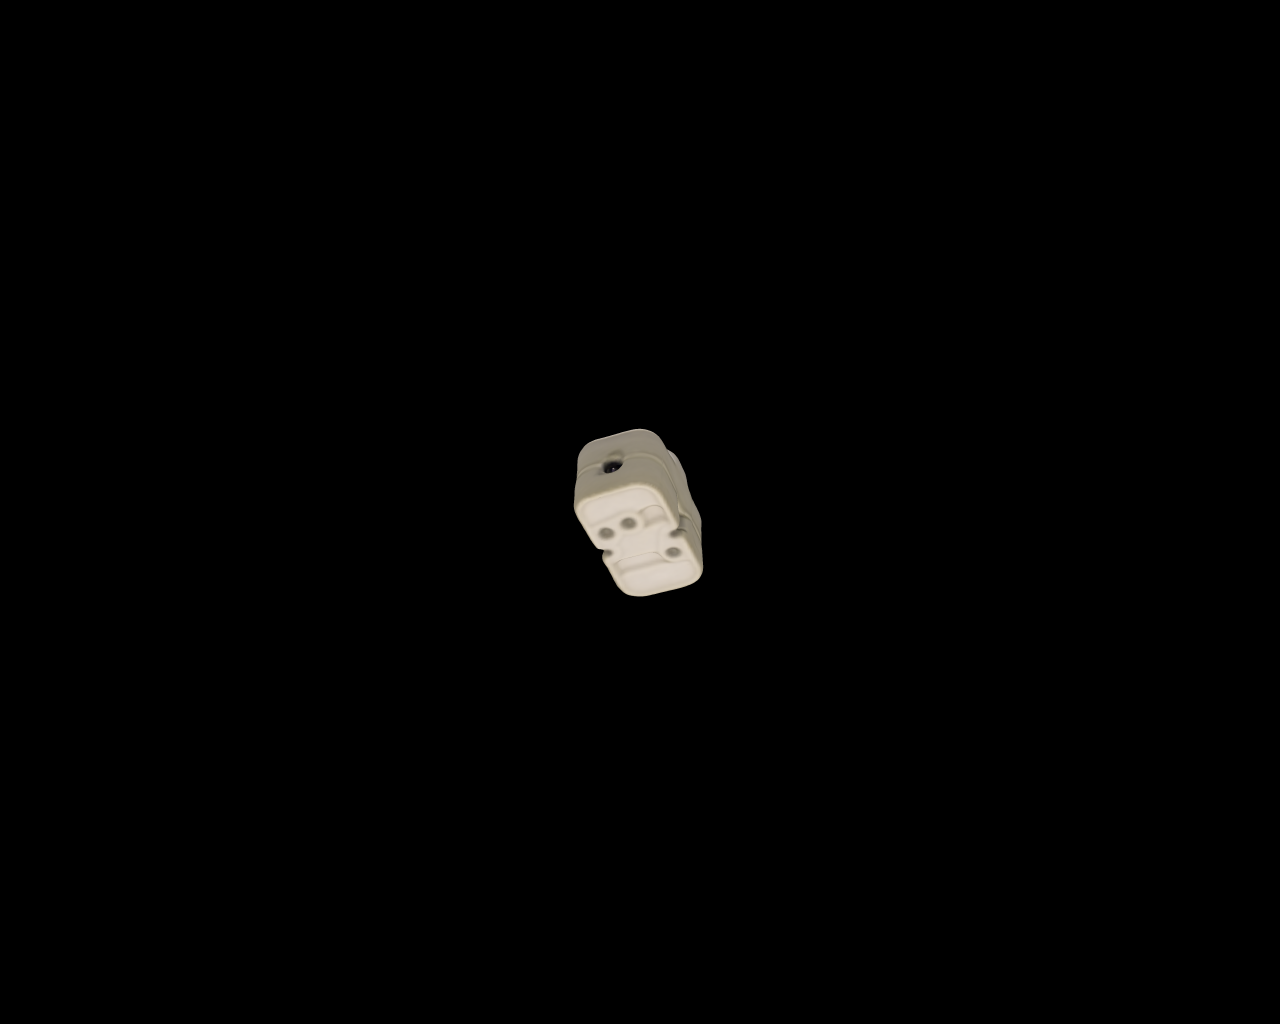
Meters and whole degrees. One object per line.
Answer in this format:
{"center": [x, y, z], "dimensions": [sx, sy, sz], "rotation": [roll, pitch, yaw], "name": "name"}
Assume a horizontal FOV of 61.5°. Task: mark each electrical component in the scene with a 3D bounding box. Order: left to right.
{"center": [0.001, -0.003, 0.650], "dimensions": [0.054, 0.059, 0.095], "rotation": [-15, -46, 15], "name": "electrical component"}
